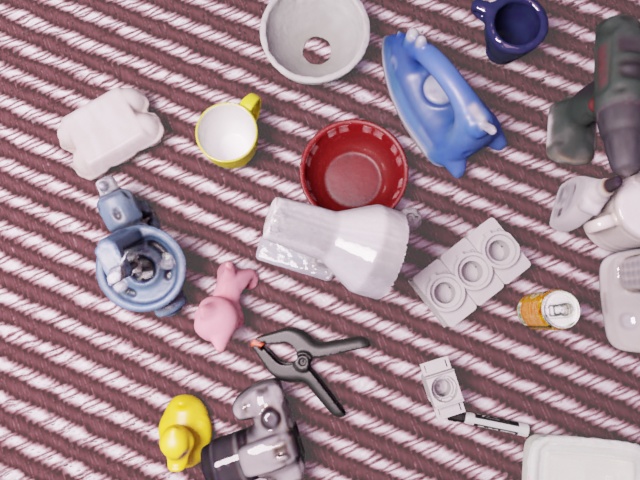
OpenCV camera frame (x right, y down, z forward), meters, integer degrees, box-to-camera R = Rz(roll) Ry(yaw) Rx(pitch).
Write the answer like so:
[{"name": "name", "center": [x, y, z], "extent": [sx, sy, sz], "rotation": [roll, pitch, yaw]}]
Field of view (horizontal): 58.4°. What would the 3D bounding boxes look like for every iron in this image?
[{"name": "iron", "center": [0.171, -0.227, 0.840], "extent": [0.118, 0.141, 0.258], "rotation": [-34, 83, -3]}]

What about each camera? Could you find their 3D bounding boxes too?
[{"name": "camera", "center": [-0.099, 0.281, 0.795], "extent": [0.137, 0.101, 0.143], "rotation": [-19, 82, -1]}]

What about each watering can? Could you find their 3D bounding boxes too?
[{"name": "watering can", "center": [0.454, -0.049, 0.784], "extent": [0.173, 0.194, 0.101], "rotation": [-42, 83, -4]}]

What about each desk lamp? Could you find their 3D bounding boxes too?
[{"name": "desk lamp", "center": [0.007, 0.003, 0.775], "extent": [0.203, 0.213, 0.118], "rotation": [15, 83, 3]}]

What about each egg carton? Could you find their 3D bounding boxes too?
[{"name": "egg carton", "center": [-0.319, -0.164, 0.876], "extent": [0.150, 0.069, 0.107], "rotation": [-32, 83, -3]}]

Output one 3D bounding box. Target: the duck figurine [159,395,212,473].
[{"name": "duck figurine", "center": [-0.196, 0.274, 0.805], "extent": [0.077, 0.086, 0.104], "rotation": [-1, 82, 1]}]

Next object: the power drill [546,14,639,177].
[{"name": "power drill", "center": [0.389, -0.176, 0.795], "extent": [0.075, 0.208, 0.230], "rotation": [6, 82, 2]}]

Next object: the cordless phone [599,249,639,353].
[{"name": "cordless phone", "center": [0.460, 0.080, 0.771], "extent": [0.094, 0.185, 0.147], "rotation": [-4, 82, 1]}]

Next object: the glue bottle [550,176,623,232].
[{"name": "glue bottle", "center": [0.374, -0.060, 0.797], "extent": [0.037, 0.173, 0.078], "rotation": [19, 83, 4]}]

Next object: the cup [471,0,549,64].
[{"name": "cup", "center": [0.276, -0.316, 0.874], "extent": [0.117, 0.095, 0.092], "rotation": [29, 84, 5]}]

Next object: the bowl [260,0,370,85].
[{"name": "bowl", "center": [-0.007, -0.309, 0.888], "extent": [0.167, 0.075, 0.167], "rotation": [0, 82, 1]}]

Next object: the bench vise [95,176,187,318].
[{"name": "bench vise", "center": [-0.271, 0.011, 0.775], "extent": [0.121, 0.220, 0.207], "rotation": [-43, 83, -5]}]

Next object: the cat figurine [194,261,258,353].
[{"name": "cat figurine", "center": [-0.139, 0.091, 0.813], "extent": [0.067, 0.118, 0.128], "rotation": [14, 83, 3]}]
